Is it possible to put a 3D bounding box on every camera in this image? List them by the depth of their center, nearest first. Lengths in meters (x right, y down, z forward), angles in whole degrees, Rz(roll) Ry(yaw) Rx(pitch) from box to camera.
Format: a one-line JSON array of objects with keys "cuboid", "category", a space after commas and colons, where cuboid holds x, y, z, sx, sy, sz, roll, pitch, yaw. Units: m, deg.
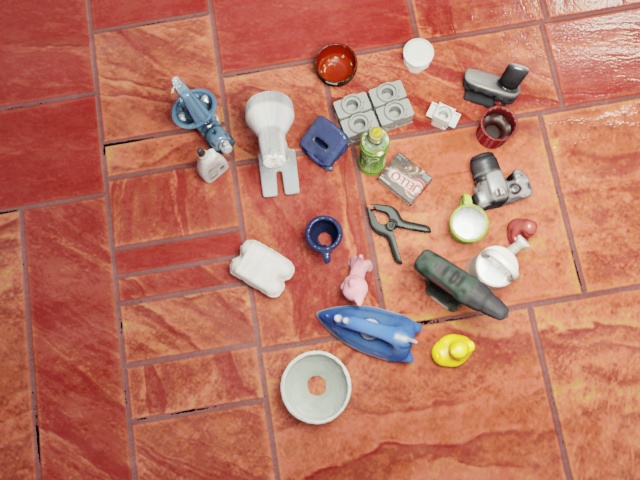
[{"cuboid": [0.440, -0.154, 1.430, 0.143, 0.101, 0.137, -14, 79, -1], "category": "camera"}]

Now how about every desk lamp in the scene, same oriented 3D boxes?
[{"cuboid": [-0.110, -0.231, 1.403, 0.118, 0.213, 0.203, -8, 79, 1], "category": "desk lamp"}]

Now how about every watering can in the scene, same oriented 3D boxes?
[{"cuboid": [0.415, 0.057, 1.344, 0.101, 0.194, 0.173, 25, 81, 6], "category": "watering can"}]

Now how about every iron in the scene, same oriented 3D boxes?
[{"cuboid": [0.111, 0.209, 1.351, 0.258, 0.141, 0.119, 15, 80, 5], "category": "iron"}]

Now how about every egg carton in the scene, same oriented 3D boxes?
[{"cuboid": [-0.143, 0.069, 1.421, 0.150, 0.069, 0.107, 29, 82, 7], "category": "egg carton"}]

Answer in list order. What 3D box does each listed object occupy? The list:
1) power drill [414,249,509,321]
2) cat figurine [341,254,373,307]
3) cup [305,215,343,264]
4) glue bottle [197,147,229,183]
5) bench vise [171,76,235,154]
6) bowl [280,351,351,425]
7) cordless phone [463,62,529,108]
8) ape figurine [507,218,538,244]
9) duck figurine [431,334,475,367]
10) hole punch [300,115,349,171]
[{"cuboid": [0.317, 0.113, 1.329, 0.229, 0.208, 0.076, 36, 83, 8], "category": "power drill"}, {"cuboid": [0.088, 0.096, 1.385, 0.067, 0.118, 0.128, 12, 80, 4], "category": "cat figurine"}, {"cuboid": [0.013, 0.005, 1.416, 0.091, 0.095, 0.118, -8, 79, 0], "category": "cup"}, {"cuboid": [-0.277, -0.196, 1.422, 0.078, 0.173, 0.037, -40, 80, -5], "category": "glue bottle"}, {"cuboid": [-0.287, -0.315, 1.421, 0.207, 0.220, 0.121, 32, 82, 7], "category": "bench vise"}, {"cuboid": [-0.008, 0.348, 1.363, 0.167, 0.075, 0.167, 0, 79, 2], "category": "bowl"}, {"cuboid": [0.440, -0.410, 1.434, 0.147, 0.185, 0.094, 16, 80, 5], "category": "cordless phone"}, {"cuboid": [0.503, -0.023, 1.408, 0.078, 0.092, 0.076, -26, 80, -3], "category": "ape figurine"}, {"cuboid": [0.320, 0.264, 1.363, 0.104, 0.086, 0.077, -18, 79, -1], "category": "duck figurine"}, {"cuboid": [0.012, -0.246, 1.464, 0.108, 0.091, 0.101, 40, 83, 8], "category": "hole punch"}]
